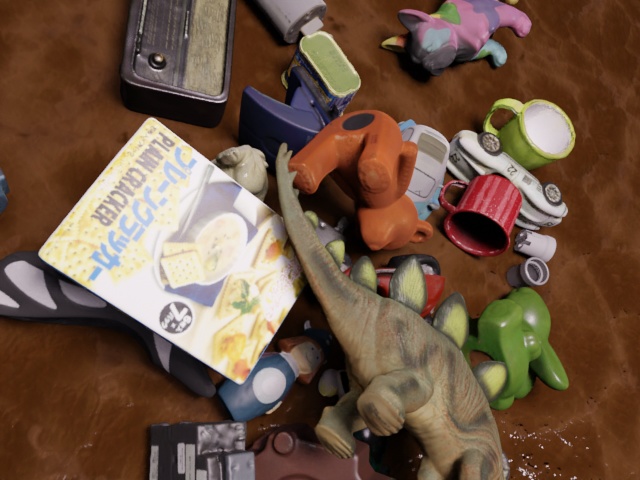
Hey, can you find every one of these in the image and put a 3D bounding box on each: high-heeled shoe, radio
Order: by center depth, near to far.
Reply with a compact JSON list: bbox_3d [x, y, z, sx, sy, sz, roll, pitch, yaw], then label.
[{"bbox_3d":[-0.233,0.102,0.559,0.145,0.086,0.249,-39,87,-18],"label":"high-heeled shoe"},{"bbox_3d":[-0.179,-0.269,0.693,0.131,0.073,0.229,6,71,-17],"label":"radio"}]

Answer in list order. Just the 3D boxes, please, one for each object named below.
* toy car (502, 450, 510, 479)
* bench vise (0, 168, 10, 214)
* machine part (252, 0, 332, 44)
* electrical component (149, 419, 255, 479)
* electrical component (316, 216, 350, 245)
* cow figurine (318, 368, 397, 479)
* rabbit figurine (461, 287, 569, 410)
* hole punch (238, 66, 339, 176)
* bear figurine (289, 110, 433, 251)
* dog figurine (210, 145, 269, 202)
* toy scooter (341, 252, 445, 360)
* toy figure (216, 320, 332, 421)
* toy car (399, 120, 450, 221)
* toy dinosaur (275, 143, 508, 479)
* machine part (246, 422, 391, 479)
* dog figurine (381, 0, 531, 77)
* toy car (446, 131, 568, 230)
[{"bbox_3d":[0.147,0.213,0.642,0.053,0.089,0.202,-33,86,-43],"label":"toy car"},{"bbox_3d":[-0.435,-0.092,0.525,0.240,0.129,0.223,-28,85,-31],"label":"bench vise"},{"bbox_3d":[-0.070,-0.367,0.760,0.079,0.079,0.243,-37,89,-25],"label":"machine part"},{"bbox_3d":[-0.114,0.235,0.520,0.058,0.134,0.115,9,72,-41],"label":"electrical component"},{"bbox_3d":[-0.001,-0.002,0.698,0.063,0.021,0.094,37,65,-4],"label":"electrical component"},{"bbox_3d":[0.050,0.224,0.603,0.068,0.098,0.167,2,74,-24],"label":"cow figurine"},{"bbox_3d":[0.256,0.129,0.697,0.170,0.121,0.159,-28,87,-39],"label":"rabbit figurine"},{"bbox_3d":[-0.040,-0.135,0.671,0.092,0.142,0.116,-26,69,-26],"label":"hole punch"},{"bbox_3d":[0.057,-0.044,0.624,0.120,0.195,0.132,4,42,26],"label":"bear figurine"},{"bbox_3d":[-0.099,-0.002,0.635,0.172,0.121,0.190,-30,99,-21],"label":"dog figurine"},{"bbox_3d":[0.074,0.083,0.668,0.184,0.075,0.135,3,77,-19],"label":"toy scooter"},{"bbox_3d":[-0.043,0.150,0.619,0.154,0.058,0.064,-30,123,-26],"label":"toy figure"},{"bbox_3d":[0.130,-0.098,0.730,0.109,0.103,0.161,31,68,-9],"label":"toy car"},{"bbox_3d":[0.078,0.122,0.519,0.471,0.105,0.198,54,40,-13],"label":"toy dinosaur"},{"bbox_3d":[-0.013,0.276,0.540,0.180,0.056,0.179,-2,80,15],"label":"machine part"},{"bbox_3d":[0.202,-0.343,0.832,0.219,0.108,0.191,-6,76,-18],"label":"dog figurine"},{"bbox_3d":[0.270,-0.084,0.788,0.202,0.073,0.056,38,62,-4],"label":"toy car"}]
